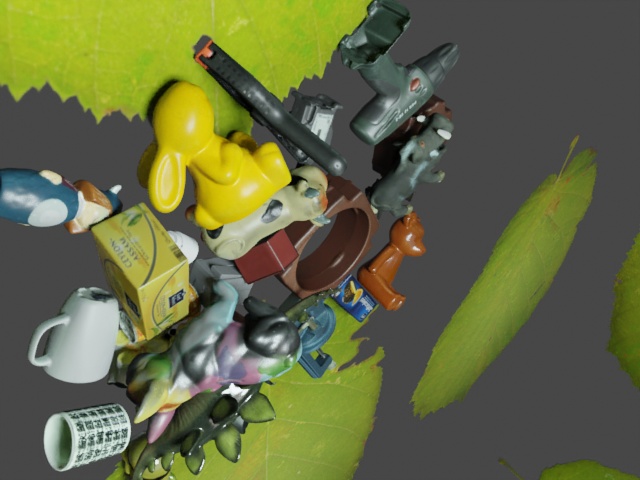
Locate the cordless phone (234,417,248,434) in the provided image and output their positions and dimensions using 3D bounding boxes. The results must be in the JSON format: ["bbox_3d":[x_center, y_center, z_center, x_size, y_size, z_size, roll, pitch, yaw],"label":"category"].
[{"bbox_3d":[-0.223,0.318,1.009,0.184,0.089,0.146,-2,126,-37],"label":"cordless phone"}]

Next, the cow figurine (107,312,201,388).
[{"bbox_3d":[-0.241,0.171,0.826,0.167,0.068,0.098,-14,138,-40],"label":"cow figurine"}]

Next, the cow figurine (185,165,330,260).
[{"bbox_3d":[-0.073,-0.043,0.746,0.195,0.127,0.085,-34,136,-16],"label":"cow figurine"}]

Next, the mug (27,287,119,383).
[{"bbox_3d":[-0.309,0.115,0.681,0.109,0.081,0.107,10,104,-51],"label":"mug"}]

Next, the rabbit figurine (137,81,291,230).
[{"bbox_3d":[-0.146,-0.105,0.652,0.162,0.122,0.173,-36,132,-7],"label":"rabbit figurine"}]

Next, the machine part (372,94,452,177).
[{"bbox_3d":[0.172,-0.185,0.995,0.179,0.056,0.179,-33,144,-28],"label":"machine part"}]

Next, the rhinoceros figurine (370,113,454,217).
[{"bbox_3d":[0.154,-0.129,0.915,0.112,0.073,0.190,20,114,-47],"label":"rhinoceros figurine"}]

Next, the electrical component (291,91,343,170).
[{"bbox_3d":[-0.019,-0.154,0.792,0.075,0.048,0.119,-13,133,-45],"label":"electrical component"}]

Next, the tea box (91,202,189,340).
[{"bbox_3d":[-0.214,0.043,0.657,0.068,0.098,0.169,-33,162,-28],"label":"tea box"}]

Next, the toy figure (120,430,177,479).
[{"bbox_3d":[-0.306,0.419,0.976,0.082,0.089,0.180,-25,137,-44],"label":"toy figure"}]

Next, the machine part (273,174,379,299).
[{"bbox_3d":[-0.002,-0.003,0.934,0.201,0.087,0.200,-46,148,-5],"label":"machine part"}]

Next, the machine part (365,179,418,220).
[{"bbox_3d":[0.135,-0.088,1.066,0.139,0.039,0.084,-23,131,-34],"label":"machine part"}]

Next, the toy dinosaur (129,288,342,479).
[{"bbox_3d":[-0.150,0.234,0.863,0.471,0.199,0.105,-52,130,-5],"label":"toy dinosaur"}]

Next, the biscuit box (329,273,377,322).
[{"bbox_3d":[0.059,0.114,1.153,0.063,0.059,0.202,-49,149,-4],"label":"biscuit box"}]

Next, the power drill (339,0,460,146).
[{"bbox_3d":[0.120,-0.271,0.832,0.232,0.086,0.207,-48,156,0],"label":"power drill"}]

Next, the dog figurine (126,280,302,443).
[{"bbox_3d":[-0.150,0.178,0.726,0.219,0.192,0.108,-54,160,-32],"label":"dog figurine"}]

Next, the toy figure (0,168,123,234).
[{"bbox_3d":[-0.277,-0.038,0.582,0.064,0.058,0.154,-22,163,29],"label":"toy figure"}]

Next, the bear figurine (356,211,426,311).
[{"bbox_3d":[0.176,0.043,1.170,0.196,0.132,0.120,-46,163,2],"label":"bear figurine"}]

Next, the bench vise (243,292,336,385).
[{"bbox_3d":[-0.041,0.203,1.042,0.223,0.129,0.240,-57,134,-27],"label":"bench vise"}]
